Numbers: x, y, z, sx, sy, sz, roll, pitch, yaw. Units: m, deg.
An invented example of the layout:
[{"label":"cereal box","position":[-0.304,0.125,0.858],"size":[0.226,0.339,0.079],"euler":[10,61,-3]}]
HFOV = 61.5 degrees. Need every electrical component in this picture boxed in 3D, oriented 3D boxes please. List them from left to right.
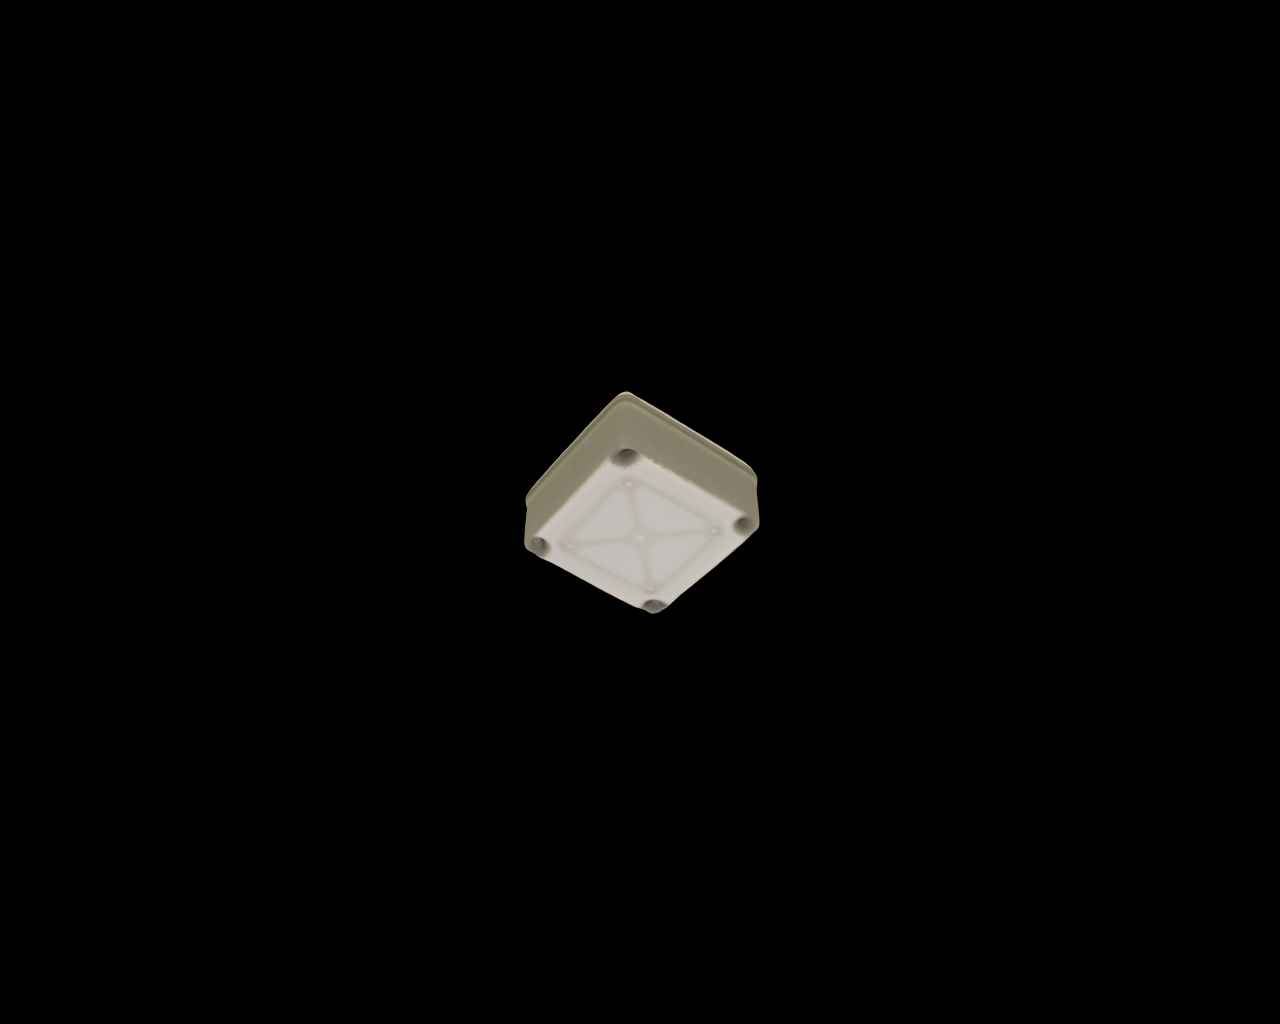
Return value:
[{"label":"electrical component","position":[0.001,-0.003,0.650],"size":[0.108,0.056,0.108],"euler":[29,-54,-24]}]
